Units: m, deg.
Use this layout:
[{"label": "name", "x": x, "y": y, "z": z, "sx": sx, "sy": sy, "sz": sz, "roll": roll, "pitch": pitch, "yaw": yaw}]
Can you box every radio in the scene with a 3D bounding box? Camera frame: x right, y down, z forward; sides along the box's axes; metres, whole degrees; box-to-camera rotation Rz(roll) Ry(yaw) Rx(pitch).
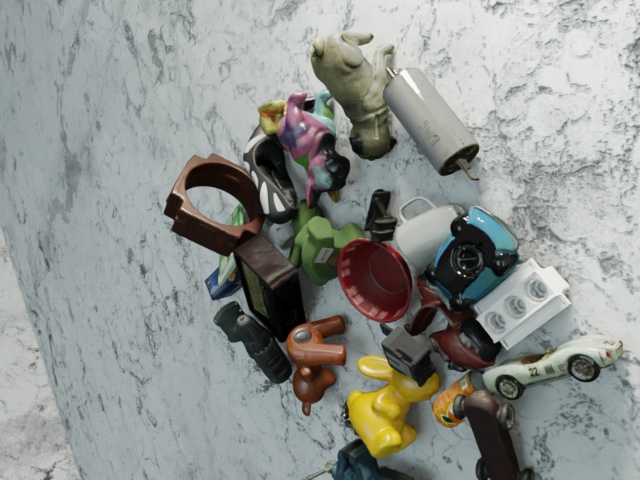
[{"label": "radio", "x": -0.100, "y": 0.107, "z": 1.114, "sx": 0.131, "sy": 0.073, "sz": 0.229, "roll": 41, "pitch": 154, "yaw": 31}]

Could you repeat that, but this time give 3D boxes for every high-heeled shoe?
[{"label": "high-heeled shoe", "x": -0.088, "y": -0.152, "z": 1.087, "sx": 0.145, "sy": 0.086, "sz": 0.248, "roll": -9, "pitch": 77, "yaw": 53}]

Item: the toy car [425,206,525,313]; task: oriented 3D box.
[{"label": "toy car", "x": 0.240, "y": 0.031, "z": 0.803, "sx": 0.109, "sy": 0.103, "sz": 0.161, "roll": 49, "pitch": 128, "yaw": 33}]

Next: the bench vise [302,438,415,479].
[{"label": "bench vise", "x": 0.099, "y": 0.508, "z": 1.008, "sx": 0.224, "sy": 0.129, "sz": 0.240, "roll": -1, "pitch": 97, "yaw": 30}]

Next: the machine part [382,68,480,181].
[{"label": "machine part", "x": 0.173, "y": -0.187, "z": 0.850, "sx": 0.079, "sy": 0.079, "sz": 0.243, "roll": -48, "pitch": 63, "yaw": 39}]

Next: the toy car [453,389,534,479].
[{"label": "toy car", "x": 0.272, "y": 0.314, "z": 0.832, "sx": 0.089, "sy": 0.053, "sz": 0.202, "roll": -6, "pitch": 118, "yaw": 41}]

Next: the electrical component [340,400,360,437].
[{"label": "electrical component", "x": 0.084, "y": 0.356, "z": 1.060, "sx": 0.102, "sy": 0.045, "sz": 0.078, "roll": 16, "pitch": 107, "yaw": 43}]

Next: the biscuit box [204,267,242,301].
[{"label": "biscuit box", "x": -0.202, "y": 0.077, "z": 1.289, "sx": 0.202, "sy": 0.059, "sz": 0.063, "roll": -40, "pitch": 69, "yaw": 42}]

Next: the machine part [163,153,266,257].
[{"label": "machine part", "x": -0.216, "y": -0.075, "z": 1.154, "sx": 0.087, "sy": 0.201, "sz": 0.201, "roll": -52, "pitch": 16, "yaw": 45}]

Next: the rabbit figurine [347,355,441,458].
[{"label": "rabbit figurine", "x": 0.138, "y": 0.277, "z": 0.962, "sx": 0.173, "sy": 0.121, "sz": 0.162, "roll": -49, "pitch": 50, "yaw": 19}]

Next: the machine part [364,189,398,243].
[{"label": "machine part", "x": 0.102, "y": -0.039, "z": 0.932, "sx": 0.139, "sy": 0.039, "sz": 0.084, "roll": -93, "pitch": 22, "yaw": -66}]

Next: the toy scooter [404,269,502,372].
[{"label": "toy scooter", "x": 0.203, "y": 0.146, "z": 0.883, "sx": 0.184, "sy": 0.075, "sz": 0.135, "roll": 57, "pitch": 133, "yaw": 26}]

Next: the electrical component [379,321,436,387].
[{"label": "electrical component", "x": 0.136, "y": 0.186, "z": 0.912, "sx": 0.119, "sy": 0.048, "sz": 0.074, "roll": 30, "pitch": 152, "yaw": 40}]

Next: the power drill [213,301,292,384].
[{"label": "power drill", "x": -0.157, "y": 0.210, "z": 1.202, "sx": 0.208, "sy": 0.086, "sz": 0.231, "roll": 19, "pitch": 147, "yaw": 48}]

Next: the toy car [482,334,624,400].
[{"label": "toy car", "x": 0.327, "y": 0.178, "z": 0.762, "sx": 0.202, "sy": 0.073, "sz": 0.056, "roll": -35, "pitch": 74, "yaw": 43}]

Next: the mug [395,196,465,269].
[{"label": "mug", "x": 0.184, "y": -0.023, "z": 0.874, "sx": 0.107, "sy": 0.081, "sz": 0.109, "roll": -34, "pitch": 72, "yaw": 31}]

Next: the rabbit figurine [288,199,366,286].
[{"label": "rabbit figurine", "x": -0.002, "y": -0.003, "z": 1.060, "sx": 0.170, "sy": 0.121, "sz": 0.159, "roll": 61, "pitch": 143, "yaw": 44}]

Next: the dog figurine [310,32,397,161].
[{"label": "dog figurine", "x": 0.054, "y": -0.234, "z": 0.904, "sx": 0.121, "sy": 0.172, "sz": 0.190, "roll": -7, "pitch": 85, "yaw": 57}]

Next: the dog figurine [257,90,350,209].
[{"label": "dog figurine", "x": -0.027, "y": -0.170, "z": 1.039, "sx": 0.192, "sy": 0.108, "sz": 0.219, "roll": -5, "pitch": 96, "yaw": 45}]

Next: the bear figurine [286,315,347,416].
[{"label": "bear figurine", "x": -0.002, "y": 0.261, "z": 1.098, "sx": 0.132, "sy": 0.120, "sz": 0.195, "roll": -8, "pitch": 125, "yaw": 6}]
